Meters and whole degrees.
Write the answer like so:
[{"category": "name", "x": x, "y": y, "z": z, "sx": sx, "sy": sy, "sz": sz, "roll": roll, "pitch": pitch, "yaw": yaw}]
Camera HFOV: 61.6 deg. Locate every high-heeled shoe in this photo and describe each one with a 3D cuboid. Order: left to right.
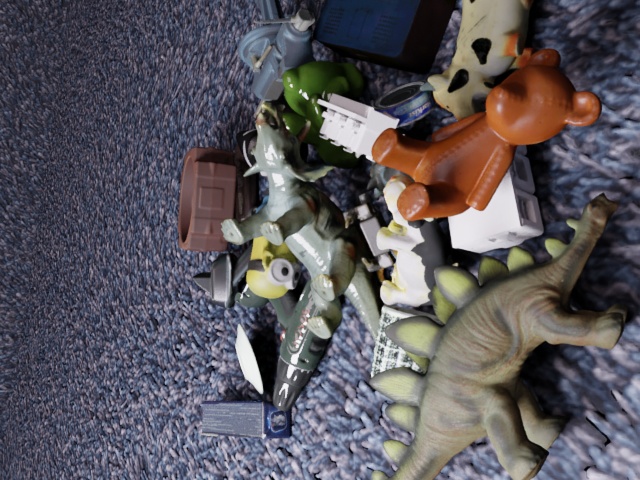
[{"category": "high-heeled shoe", "x": -0.106, "y": -0.178, "z": 0.960, "sx": 0.249, "sy": 0.145, "sz": 0.086, "roll": 28, "pitch": 81, "yaw": 37}]

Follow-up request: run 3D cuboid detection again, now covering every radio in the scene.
[{"category": "radio", "x": 0.094, "y": -0.349, "z": 0.842, "sx": 0.230, "sy": 0.073, "sz": 0.131, "roll": 35, "pitch": 107, "yaw": 46}]

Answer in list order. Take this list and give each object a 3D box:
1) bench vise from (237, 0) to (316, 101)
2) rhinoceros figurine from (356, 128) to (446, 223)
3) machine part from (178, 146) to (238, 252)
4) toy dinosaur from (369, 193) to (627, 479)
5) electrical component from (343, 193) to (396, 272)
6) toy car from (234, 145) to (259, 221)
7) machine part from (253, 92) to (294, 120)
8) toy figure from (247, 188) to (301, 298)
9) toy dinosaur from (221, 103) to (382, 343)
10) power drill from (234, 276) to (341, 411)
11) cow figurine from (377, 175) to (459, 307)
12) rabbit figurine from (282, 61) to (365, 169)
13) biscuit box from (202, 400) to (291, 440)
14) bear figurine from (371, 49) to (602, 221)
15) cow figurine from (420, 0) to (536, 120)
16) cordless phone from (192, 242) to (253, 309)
[{"category": "bench vise", "x": -0.081, "y": -0.372, "z": 0.954, "sx": 0.223, "sy": 0.129, "sz": 0.240, "roll": 125, "pitch": 134, "yaw": -69}, {"category": "rhinoceros figurine", "x": 0.118, "y": -0.089, "z": 0.758, "sx": 0.112, "sy": 0.073, "sz": 0.190, "roll": -54, "pitch": 47, "yaw": 40}, {"category": "machine part", "x": -0.226, "y": -0.078, "z": 1.072, "sx": 0.201, "sy": 0.087, "sz": 0.201, "roll": -178, "pitch": 92, "yaw": -66}, {"category": "toy dinosaur", "x": 0.164, "y": 0.151, "z": 0.578, "sx": 0.199, "sy": 0.105, "sz": 0.471, "roll": 34, "pitch": 99, "yaw": 31}, {"category": "electrical component", "x": 0.069, "y": -0.008, "z": 0.742, "sx": 0.045, "sy": 0.078, "sz": 0.102, "roll": -23, "pitch": 102, "yaw": 14}, {"category": "toy car", "x": -0.154, "y": -0.102, "z": 1.086, "sx": 0.089, "sy": 0.053, "sz": 0.202, "roll": -17, "pitch": 67, "yaw": 43}, {"category": "machine part", "x": -0.087, "y": -0.249, "z": 1.054, "sx": 0.084, "sy": 0.039, "sz": 0.139, "roll": -59, "pitch": 41, "yaw": 9}, {"category": "toy figure", "x": -0.070, "y": 0.004, "z": 0.856, "sx": 0.089, "sy": 0.082, "sz": 0.180, "roll": -35, "pitch": 49, "yaw": 54}, {"category": "toy dinosaur", "x": 0.005, "y": 0.000, "z": 0.783, "sx": 0.131, "sy": 0.192, "sz": 0.404, "roll": -24, "pitch": 108, "yaw": 49}, {"category": "power drill", "x": -0.065, "y": 0.136, "z": 0.904, "sx": 0.208, "sy": 0.086, "sz": 0.232, "roll": 44, "pitch": 112, "yaw": 49}, {"category": "cow figurine", "x": 0.124, "y": 0.003, "z": 0.661, "sx": 0.098, "sy": 0.068, "sz": 0.167, "roll": 8, "pitch": 118, "yaw": 28}, {"category": "rabbit figurine", "x": 0.015, "y": -0.197, "z": 0.856, "sx": 0.121, "sy": 0.159, "sz": 0.170, "roll": -30, "pitch": 74, "yaw": 31}, {"category": "biscuit box", "x": -0.134, "y": 0.317, "z": 0.954, "sx": 0.203, "sy": 0.059, "sz": 0.063, "roll": -17, "pitch": 67, "yaw": 47}, {"category": "bear figurine", "x": 0.169, "y": -0.110, "z": 0.559, "sx": 0.196, "sy": 0.132, "sz": 0.120, "roll": -46, "pitch": 51, "yaw": 40}, {"category": "cow figurine", "x": 0.203, "y": -0.241, "z": 0.680, "sx": 0.127, "sy": 0.085, "sz": 0.194, "roll": 9, "pitch": 90, "yaw": 44}, {"category": "cordless phone", "x": -0.144, "y": 0.040, "z": 1.023, "sx": 0.184, "sy": 0.089, "sz": 0.146, "roll": -46, "pitch": -1, "yaw": -4}]
